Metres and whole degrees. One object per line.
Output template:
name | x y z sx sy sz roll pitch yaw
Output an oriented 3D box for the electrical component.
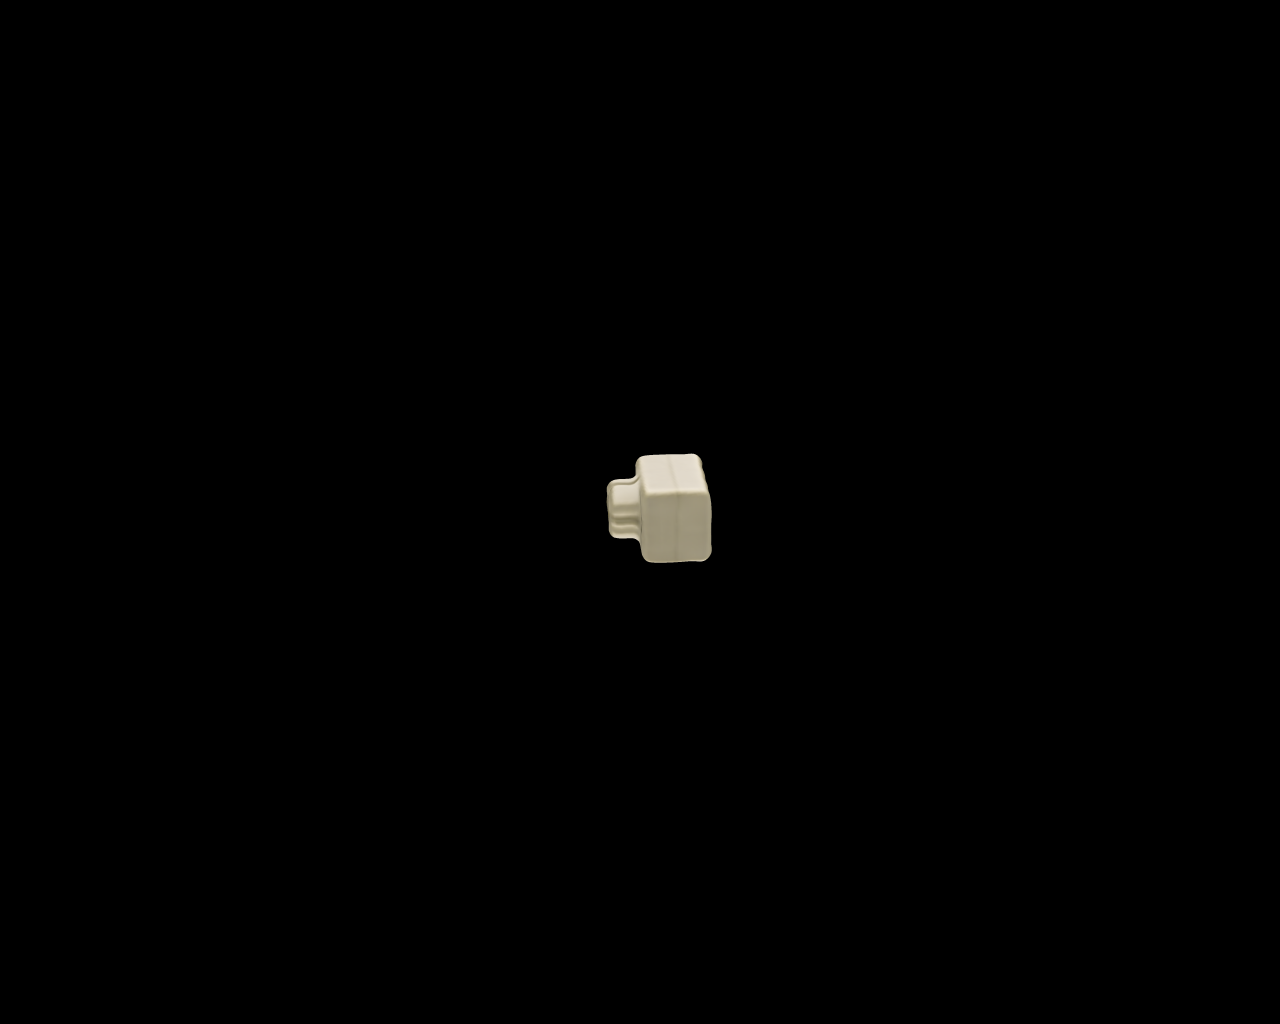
electrical component | 0.001 -0.003 0.650 0.077 0.047 0.066 -1 24 -3
